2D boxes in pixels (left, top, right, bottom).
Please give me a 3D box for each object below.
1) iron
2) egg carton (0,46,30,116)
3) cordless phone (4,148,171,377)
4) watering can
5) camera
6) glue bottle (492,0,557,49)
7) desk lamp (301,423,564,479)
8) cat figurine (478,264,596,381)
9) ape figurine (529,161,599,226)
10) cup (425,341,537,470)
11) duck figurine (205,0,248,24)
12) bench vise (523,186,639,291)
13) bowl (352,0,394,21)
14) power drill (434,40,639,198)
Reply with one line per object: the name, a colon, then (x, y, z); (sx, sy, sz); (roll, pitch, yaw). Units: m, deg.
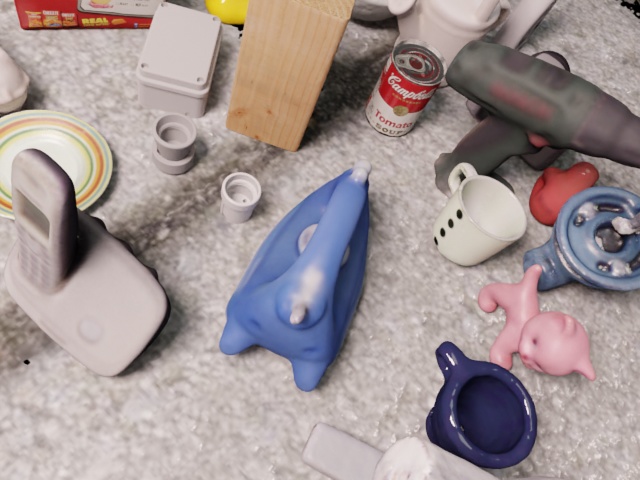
iron: (0.005, 0.002, 0.549); (0.118, 0.141, 0.258); (26, 60, -3)
egg carton: (-0.370, -0.172, 0.563); (0.150, 0.069, 0.107); (43, 60, 7)
cordless phone: (-0.188, 0.021, 0.455); (0.147, 0.185, 0.094); (38, 60, 4)
watering can: (0.167, -0.290, 0.715); (0.173, 0.194, 0.101); (-33, 77, -28)
camera: (0.294, -0.192, 0.759); (0.143, 0.100, 0.137); (43, 60, 7)
glue bottle: (0.309, -0.338, 0.795); (0.037, 0.173, 0.078); (45, 61, 8)
desk lamp: (0.089, 0.214, 0.427); (0.203, 0.213, 0.118); (27, 60, -2)
cat figurine: (0.227, 0.088, 0.588); (0.067, 0.117, 0.128); (1, 64, -16)
ape figurine: (0.305, -0.062, 0.702); (0.076, 0.092, 0.077); (-18, 71, -24)
cup: (0.131, 0.158, 0.536); (0.092, 0.095, 0.117); (-24, 73, -26)
duck figurine: (-0.092, -0.330, 0.718); (0.105, 0.086, 0.077); (-33, 77, -28)
bench vise: (0.350, -0.027, 0.624); (0.208, 0.219, 0.121); (-29, 75, -27)
bowl: (0.060, -0.358, 0.786); (0.168, 0.074, 0.167); (7, 62, -14)
power drill: (0.223, -0.106, 0.632); (0.229, 0.208, 0.076); (36, 60, 3)
